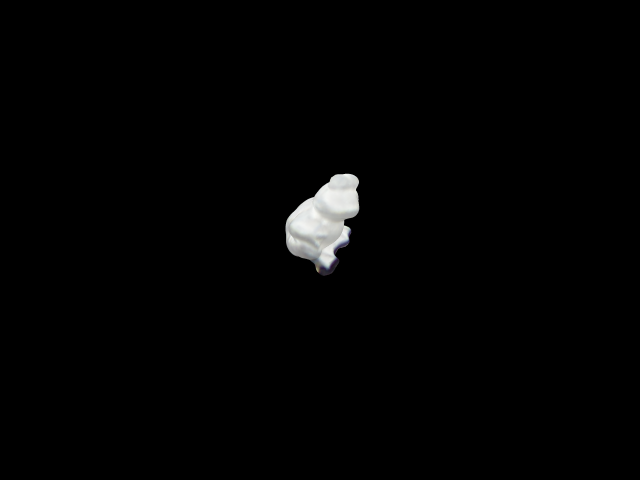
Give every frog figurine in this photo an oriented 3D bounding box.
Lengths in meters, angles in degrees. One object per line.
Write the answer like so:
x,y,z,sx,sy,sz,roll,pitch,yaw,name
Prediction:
0.003,-0.043,0.850,0.124,0.155,0.139,32,52,29,frog figurine
